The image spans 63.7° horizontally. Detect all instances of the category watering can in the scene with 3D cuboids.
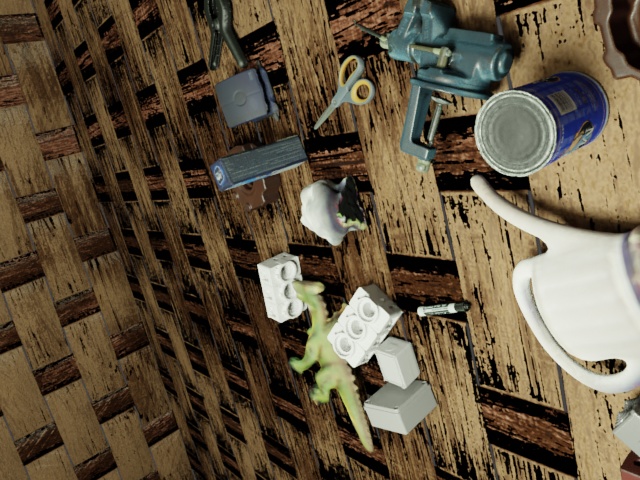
[{"bbox_3d":[0.343,0.040,0.679,0.221,0.105,0.349,-30,84,53],"label":"watering can"}]

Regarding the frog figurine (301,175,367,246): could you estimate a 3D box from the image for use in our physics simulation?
[{"bbox_3d":[0.003,-0.053,1.061,0.158,0.125,0.135,-13,119,42],"label":"frog figurine"}]

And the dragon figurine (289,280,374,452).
[{"bbox_3d":[0.054,0.265,1.190,0.415,0.123,0.238,51,134,19],"label":"dragon figurine"}]
